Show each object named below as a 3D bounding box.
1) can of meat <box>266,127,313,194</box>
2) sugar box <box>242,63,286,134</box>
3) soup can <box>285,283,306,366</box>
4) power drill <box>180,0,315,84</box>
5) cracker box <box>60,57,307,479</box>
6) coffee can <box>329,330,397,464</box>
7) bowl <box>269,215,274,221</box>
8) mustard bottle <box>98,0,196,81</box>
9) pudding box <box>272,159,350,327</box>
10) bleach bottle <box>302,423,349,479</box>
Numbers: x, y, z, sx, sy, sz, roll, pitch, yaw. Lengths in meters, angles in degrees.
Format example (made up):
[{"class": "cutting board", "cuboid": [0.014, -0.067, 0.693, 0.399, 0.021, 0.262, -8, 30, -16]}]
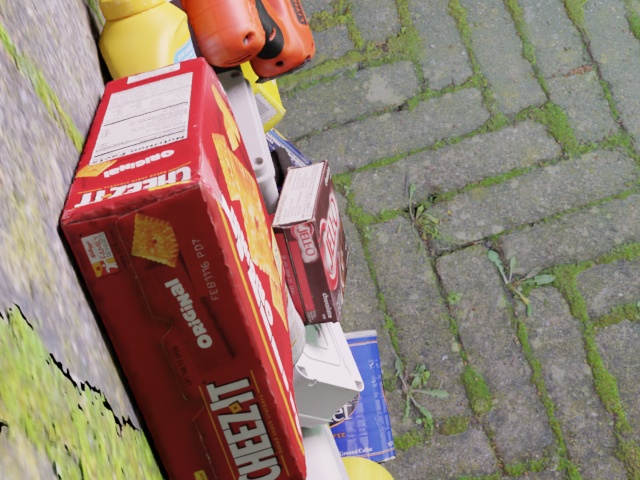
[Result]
[{"class": "can of meat", "cuboid": [-0.062, -0.080, 1.077, 0.083, 0.057, 0.102, 40, -14, -28]}, {"class": "sugar box", "cuboid": [-0.089, -0.143, 1.053, 0.048, 0.093, 0.176, 45, 14, -30]}, {"class": "soup can", "cuboid": [-0.050, 0.052, 0.748, 0.102, 0.068, 0.068, 72, 2, -61]}, {"class": "power drill", "cuboid": [-0.069, -0.202, 0.792, 0.187, 0.057, 0.184, 11, 61, -74]}, {"class": "cracker box", "cuboid": [-0.064, 0.011, 0.566, 0.214, 0.072, 0.164, -103, 176, -65]}, {"class": "coffee can", "cuboid": [0.021, 0.174, 1.156, 0.103, 0.103, 0.140, 65, 16, -82]}, {"class": "bowl", "cuboid": [-0.068, 0.001, 1.030, 0.162, 0.055, 0.162, -19, 92, -89]}, {"class": "mustard bottle", "cuboid": [-0.099, -0.089, 0.696, 0.096, 0.058, 0.191, -78, 153, -66]}, {"class": "pudding box", "cuboid": [-0.005, 0.001, 0.832, 0.113, 0.039, 0.090, -83, 162, -62]}, {"class": "bleach bottle", "cuboid": [-0.014, 0.176, 0.896, 0.102, 0.068, 0.251, 72, 0, -52]}]
